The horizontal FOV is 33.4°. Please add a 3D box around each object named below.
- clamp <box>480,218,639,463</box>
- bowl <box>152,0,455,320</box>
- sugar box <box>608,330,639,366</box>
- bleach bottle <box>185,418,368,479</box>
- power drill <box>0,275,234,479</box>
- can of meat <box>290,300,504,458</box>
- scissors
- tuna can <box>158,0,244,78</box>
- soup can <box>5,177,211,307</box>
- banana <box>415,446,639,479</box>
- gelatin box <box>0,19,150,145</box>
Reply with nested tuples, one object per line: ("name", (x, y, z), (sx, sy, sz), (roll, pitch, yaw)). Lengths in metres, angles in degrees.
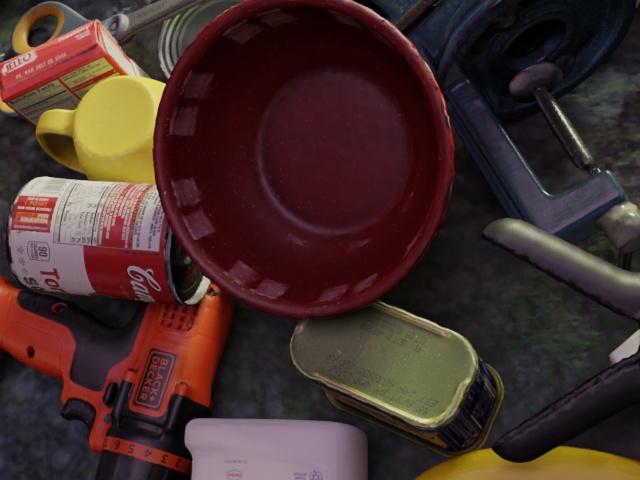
("clamp", (0.158, 0.056, 0.512), (0.172, 0.039, 0.120), (6, 101, 16))
("bowl", (-0.003, -0.044, 0.545), (0.162, 0.055, 0.162), (4, 99, 22))
("sugar box", (0.236, 0.096, 0.522), (0.093, 0.048, 0.176), (-39, 61, 1))
("bleach bottle", (-0.028, 0.222, 0.552), (0.103, 0.068, 0.251), (-2, 73, 17))
("power drill", (-0.157, 0.099, 0.639), (0.188, 0.057, 0.184), (12, 72, 18))
("can of meat", (0.041, 0.071, 0.571), (0.102, 0.084, 0.057), (21, 79, 23))
("scissors", (-0.145, -0.152, 0.722), (0.202, 0.016, 0.096), (-31, 57, 19))
("tuna can", (-0.060, -0.126, 0.699), (0.086, 0.033, 0.086), (-6, 70, 16))
("soup can", (-0.117, -0.001, 0.605), (0.102, 0.068, 0.068), (5, 73, 17))
("banana", (0.120, 0.138, 0.546), (0.198, 0.037, 0.069), (-6, 64, 12))
("gelatin box", (-0.154, -0.097, 0.687), (0.073, 0.089, 0.030), (-23, 66, 9))
